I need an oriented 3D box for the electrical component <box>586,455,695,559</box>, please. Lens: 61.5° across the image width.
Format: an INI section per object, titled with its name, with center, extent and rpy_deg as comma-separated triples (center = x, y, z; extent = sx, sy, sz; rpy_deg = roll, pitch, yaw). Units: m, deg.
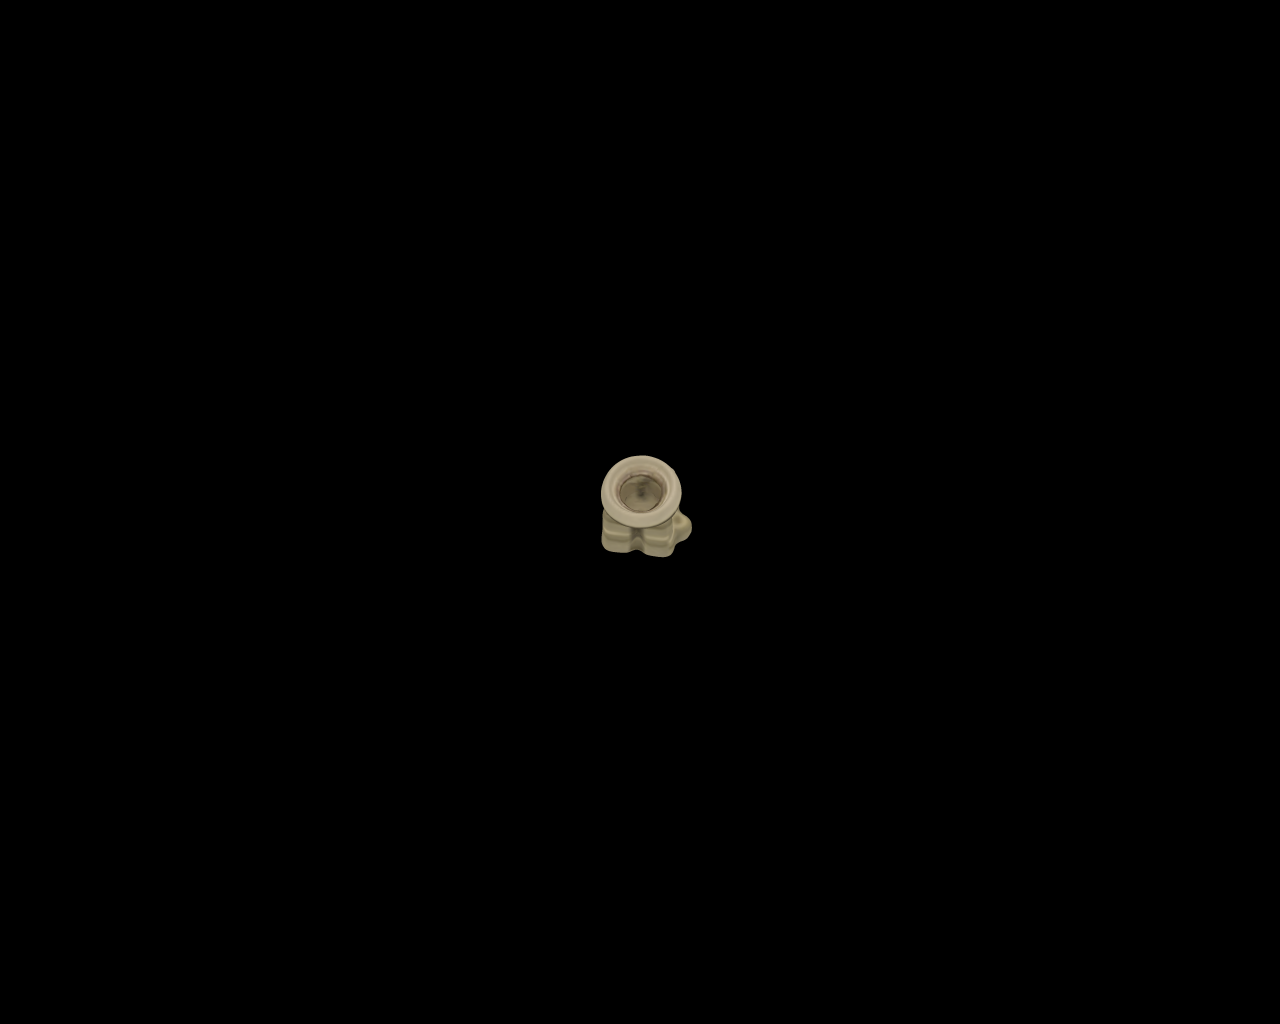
[electrical component]
center = 0.001, -0.003, 0.650
extent = 0.066, 0.048, 0.055
rpy_deg = 5, -31, 3
